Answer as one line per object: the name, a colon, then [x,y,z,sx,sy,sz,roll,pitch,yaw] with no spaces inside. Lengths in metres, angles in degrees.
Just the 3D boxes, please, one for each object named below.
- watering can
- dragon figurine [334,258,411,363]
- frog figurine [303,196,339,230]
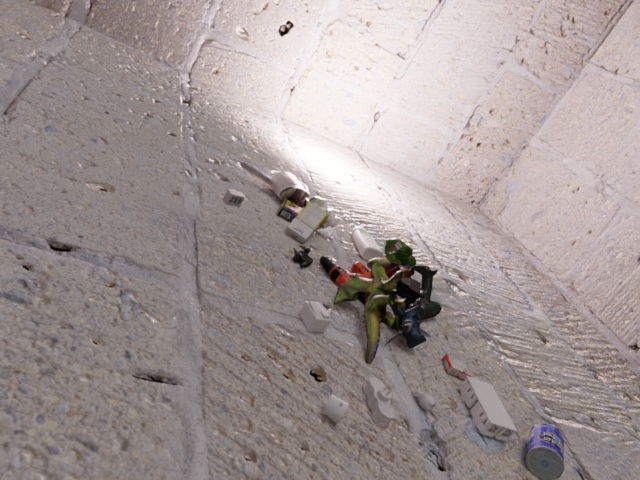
watering can: [-0.180,-0.245,2.288,0.346,0.102,0.229,12,30,-40]
dragon figurine: [0.156,0.207,1.718,0.243,0.120,0.418,5,47,38]
frog figurine: [0.007,-0.111,2.196,0.159,0.138,0.122,12,-7,2]
